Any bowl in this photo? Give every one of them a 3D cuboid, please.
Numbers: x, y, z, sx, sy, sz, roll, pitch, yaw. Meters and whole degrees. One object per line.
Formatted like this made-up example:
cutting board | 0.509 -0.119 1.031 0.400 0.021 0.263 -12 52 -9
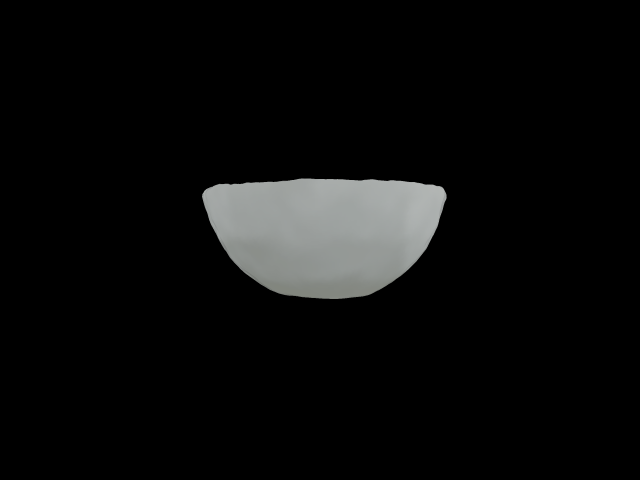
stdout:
bowl | 0.004 0.001 0.400 0.167 0.075 0.167 0 0 0
